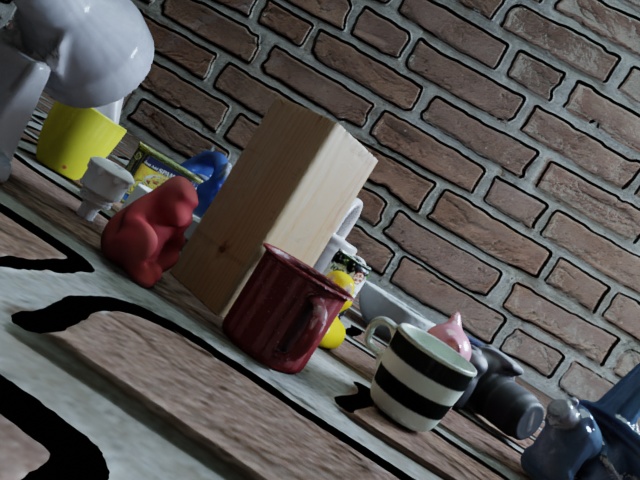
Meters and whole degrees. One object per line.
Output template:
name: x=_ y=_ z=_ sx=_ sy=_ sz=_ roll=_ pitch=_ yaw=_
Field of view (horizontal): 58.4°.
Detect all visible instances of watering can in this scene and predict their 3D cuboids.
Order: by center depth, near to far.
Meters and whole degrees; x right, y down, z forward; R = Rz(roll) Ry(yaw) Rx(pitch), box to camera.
watering can: x=0.009 y=0.003 z=1.020 sx=0.173 sy=0.194 sz=0.101 roll=32 pitch=1 yaw=-4

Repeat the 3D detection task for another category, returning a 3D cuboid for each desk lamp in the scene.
desk lamp: x=-0.263 y=-0.163 z=0.499 sx=0.117 sy=0.213 sz=0.204 roll=32 pitch=1 yaw=13

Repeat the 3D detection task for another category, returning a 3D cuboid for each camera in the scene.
camera: x=0.251 y=0.215 z=0.834 sx=0.144 sy=0.101 sz=0.136 roll=31 pitch=2 yaw=-35

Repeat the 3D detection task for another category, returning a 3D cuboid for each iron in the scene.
iron: x=-0.215 y=-0.108 z=1.103 sx=0.119 sy=0.141 sz=0.257 roll=31 pitch=2 yaw=-29

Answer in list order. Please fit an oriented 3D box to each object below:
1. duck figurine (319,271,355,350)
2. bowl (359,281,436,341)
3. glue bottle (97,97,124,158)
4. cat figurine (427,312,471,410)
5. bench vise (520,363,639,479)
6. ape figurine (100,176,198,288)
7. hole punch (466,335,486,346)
duck figurine: x=0.010 y=0.078 z=0.693 sx=0.077 sy=0.086 sz=0.105 roll=32 pitch=1 yaw=9
bowl: x=0.136 y=0.151 z=1.103 sx=0.167 sy=0.075 sz=0.167 roll=32 pitch=1 yaw=-1
glue bottle: x=-0.314 y=-0.181 z=0.820 sx=0.078 sy=0.173 sz=0.037 roll=31 pitch=2 yaw=-35
cat figurine: x=0.154 y=0.148 z=0.716 sx=0.067 sy=0.118 sz=0.128 roll=33 pitch=2 yaw=29
bench vise: x=0.347 y=0.210 z=0.653 sx=0.121 sy=0.219 sz=0.208 roll=33 pitch=2 yaw=40
ape figurine: x=-0.139 y=-0.013 z=0.493 sx=0.076 sy=0.092 sz=0.078 roll=33 pitch=2 yaw=29
hole punch: x=0.293 y=0.239 z=1.110 sx=0.108 sy=0.091 sz=0.101 roll=33 pitch=2 yaw=25
